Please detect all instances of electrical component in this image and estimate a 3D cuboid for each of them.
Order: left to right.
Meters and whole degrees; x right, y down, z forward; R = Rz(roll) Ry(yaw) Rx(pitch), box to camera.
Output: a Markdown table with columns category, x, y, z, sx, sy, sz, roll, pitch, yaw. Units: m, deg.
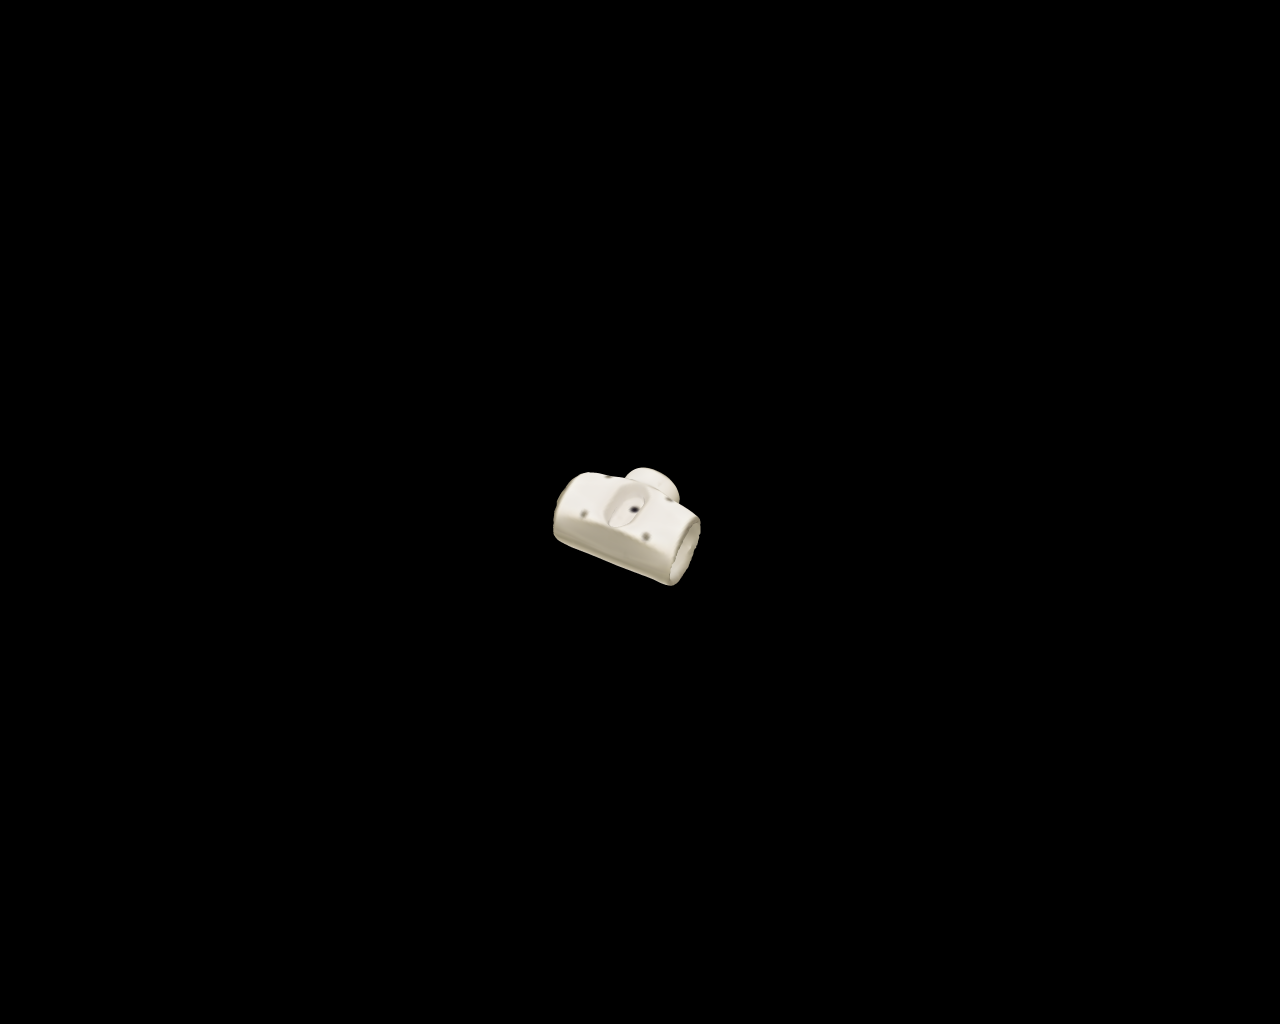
| category | x | y | z | sx | sy | sz | roll | pitch | yaw |
| --- | --- | --- | --- | --- | --- | --- | --- | --- | --- |
| electrical component | 0.001 | -0.003 | 0.650 | 0.077 | 0.079 | 0.043 | 22 | -38 | 18 |
